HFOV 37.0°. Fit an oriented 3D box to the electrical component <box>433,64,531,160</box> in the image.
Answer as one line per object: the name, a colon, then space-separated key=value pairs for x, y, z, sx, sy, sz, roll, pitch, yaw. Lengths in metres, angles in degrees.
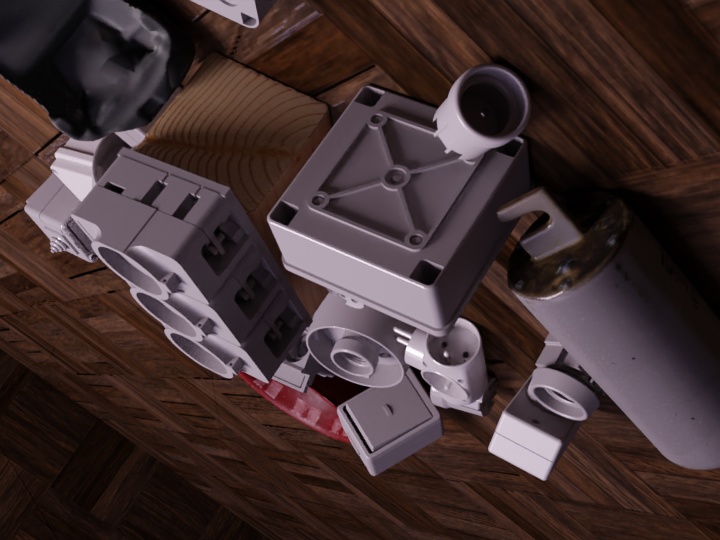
electrical component: x=0.060 y=-0.078 z=0.542 sx=0.040 sy=0.040 sz=0.046 roll=35 pitch=165 yaw=-6

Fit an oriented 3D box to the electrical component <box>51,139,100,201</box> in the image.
electrical component: x=-0.190 y=-0.076 z=0.890 sx=0.113 sy=0.057 sz=0.078 roll=17 pitch=154 yaw=38

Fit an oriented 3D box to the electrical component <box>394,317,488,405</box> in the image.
electrical component: x=0.062 y=0.067 z=0.861 sx=0.079 sy=0.044 sz=0.077 roll=24 pitch=158 yaw=22

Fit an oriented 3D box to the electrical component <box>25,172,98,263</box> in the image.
electrical component: x=-0.256 y=-0.057 z=0.975 sx=0.061 sy=0.096 sz=0.061 roll=23 pitch=157 yaw=28

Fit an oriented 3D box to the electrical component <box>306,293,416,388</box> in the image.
electrical component: x=0.004 y=0.055 z=0.929 sx=0.099 sy=0.064 sz=0.099 roll=17 pitch=148 yaw=12

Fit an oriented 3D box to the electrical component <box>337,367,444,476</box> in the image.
electrical component: x=0.034 y=0.136 z=1.001 sx=0.061 sy=0.096 sz=0.061 roll=57 pitch=171 yaw=26

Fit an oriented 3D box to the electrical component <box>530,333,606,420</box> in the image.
electrical component: x=0.145 y=0.066 z=0.720 sx=0.048 sy=0.055 sz=0.066 roll=43 pitch=158 yaw=-25

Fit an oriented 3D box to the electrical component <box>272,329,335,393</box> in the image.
electrical component: x=-0.078 y=0.061 z=1.027 sx=0.121 sy=0.078 sz=0.063 roll=20 pitch=178 yaw=33

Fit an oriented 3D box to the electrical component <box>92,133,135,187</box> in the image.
electrical component: x=-0.151 y=-0.064 z=0.805 sx=0.099 sy=0.099 sz=0.064 roll=30 pitch=153 yaw=8

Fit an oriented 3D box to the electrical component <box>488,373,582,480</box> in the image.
electrical component: x=0.139 y=0.095 z=0.783 sx=0.047 sy=0.083 sz=0.075 roll=26 pitch=121 yaw=17

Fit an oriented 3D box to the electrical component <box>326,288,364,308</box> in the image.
electrical component: x=0.000 y=0.000 z=0.797 sx=0.040 sy=0.046 sz=0.040 roll=29 pitch=159 yaw=12

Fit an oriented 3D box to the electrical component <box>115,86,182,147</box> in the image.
electrical component: x=-0.180 y=-0.131 z=0.766 sx=0.083 sy=0.047 sz=0.076 roll=41 pitch=160 yaw=-22

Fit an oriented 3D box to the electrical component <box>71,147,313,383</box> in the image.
electrical component: x=-0.103 y=0.004 z=0.674 sx=0.089 sy=0.061 sz=0.150 roll=22 pitch=157 yaw=30

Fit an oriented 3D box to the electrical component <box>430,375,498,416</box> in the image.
electrical component: x=0.089 y=0.101 z=0.909 sx=0.046 sy=0.040 sz=0.040 roll=15 pitch=154 yaw=27

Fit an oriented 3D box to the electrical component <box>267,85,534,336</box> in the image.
electrical component: x=0.024 y=-0.034 z=0.593 sx=0.109 sy=0.108 sz=0.056 roll=23 pitch=155 yaw=25

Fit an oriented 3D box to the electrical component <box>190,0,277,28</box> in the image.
electrical component: x=-0.081 y=-0.174 z=0.501 sx=0.113 sy=0.057 sz=0.078 roll=28 pitch=159 yaw=14
